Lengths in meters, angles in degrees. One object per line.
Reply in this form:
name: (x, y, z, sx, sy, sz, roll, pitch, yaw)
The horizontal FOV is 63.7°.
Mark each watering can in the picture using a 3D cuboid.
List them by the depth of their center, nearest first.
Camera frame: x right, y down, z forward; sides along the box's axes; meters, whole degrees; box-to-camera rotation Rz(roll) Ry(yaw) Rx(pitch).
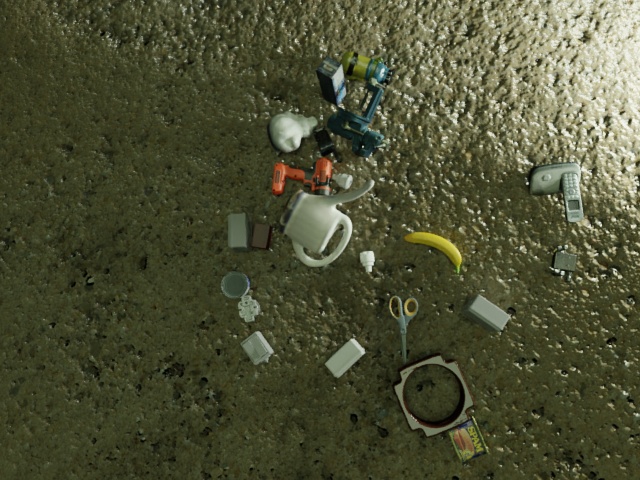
watering can: (0.005, -0.079, 1.568, 0.225, 0.105, 0.342, 31, 112, 4)

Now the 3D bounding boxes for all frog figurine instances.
frog figurine: (-0.086, -0.355, 1.667, 0.159, 0.120, 0.140, -16, 59, 15)
